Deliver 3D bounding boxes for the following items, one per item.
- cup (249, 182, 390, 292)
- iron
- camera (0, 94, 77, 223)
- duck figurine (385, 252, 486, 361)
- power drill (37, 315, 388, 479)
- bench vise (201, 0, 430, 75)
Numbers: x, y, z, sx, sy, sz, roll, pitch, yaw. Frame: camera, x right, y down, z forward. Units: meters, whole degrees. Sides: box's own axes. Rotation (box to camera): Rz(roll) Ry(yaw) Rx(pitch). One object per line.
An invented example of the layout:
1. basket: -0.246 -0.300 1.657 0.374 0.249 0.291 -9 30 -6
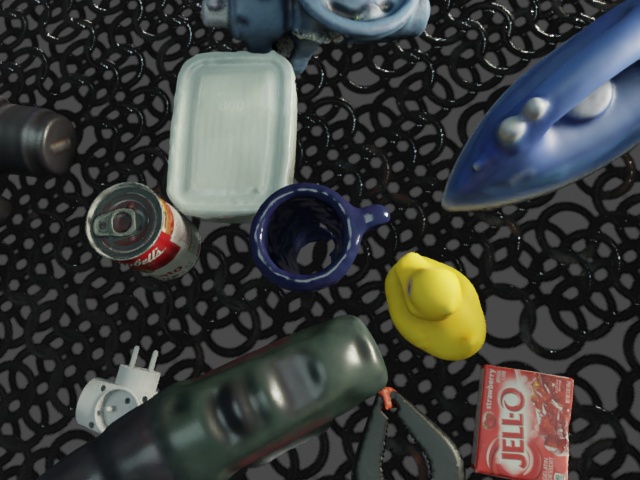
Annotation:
1. cup: 0.005 0.002 0.504 0.117 0.095 0.091 -18 75 3
2. iron: 0.213 -0.119 0.483 0.258 0.141 0.118 -36 75 -2
3. camera: -0.325 -0.089 0.564 0.136 0.101 0.143 8 77 9
4. duck figurine: 0.098 0.053 0.484 0.077 0.086 0.104 -38 75 -3
5. power drill: -0.058 0.133 0.421 0.229 0.208 0.075 -28 74 0
6. bench vise: -0.003 -0.222 0.494 0.207 0.220 0.121 -27 74 0
